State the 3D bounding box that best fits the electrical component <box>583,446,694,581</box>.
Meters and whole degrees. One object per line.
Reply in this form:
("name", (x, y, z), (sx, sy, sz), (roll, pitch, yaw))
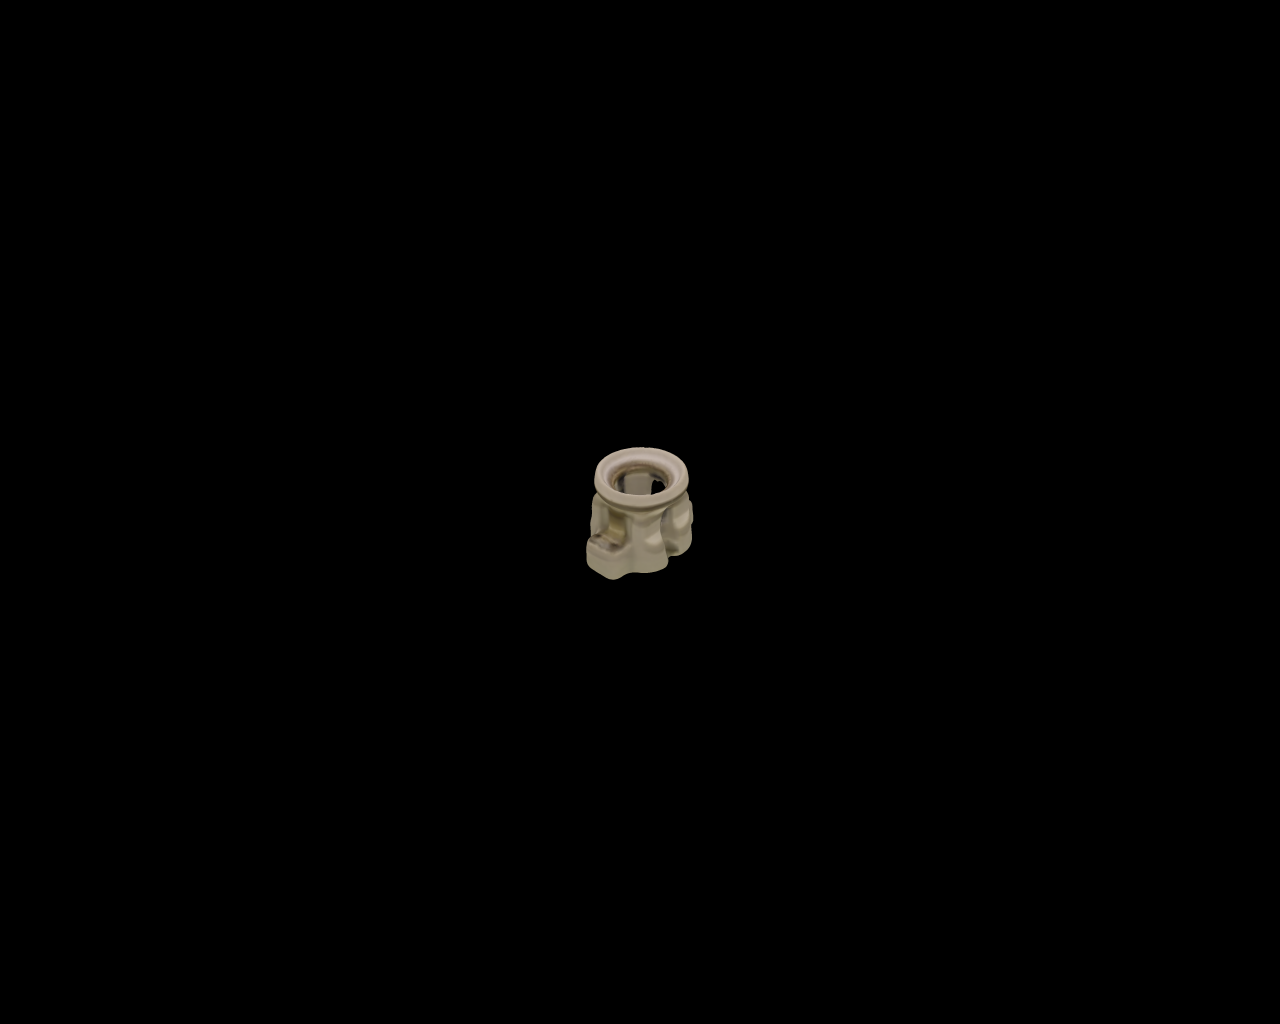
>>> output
("electrical component", (0.001, -0.003, 0.650), (0.058, 0.056, 0.078), (27, 44, 33))
